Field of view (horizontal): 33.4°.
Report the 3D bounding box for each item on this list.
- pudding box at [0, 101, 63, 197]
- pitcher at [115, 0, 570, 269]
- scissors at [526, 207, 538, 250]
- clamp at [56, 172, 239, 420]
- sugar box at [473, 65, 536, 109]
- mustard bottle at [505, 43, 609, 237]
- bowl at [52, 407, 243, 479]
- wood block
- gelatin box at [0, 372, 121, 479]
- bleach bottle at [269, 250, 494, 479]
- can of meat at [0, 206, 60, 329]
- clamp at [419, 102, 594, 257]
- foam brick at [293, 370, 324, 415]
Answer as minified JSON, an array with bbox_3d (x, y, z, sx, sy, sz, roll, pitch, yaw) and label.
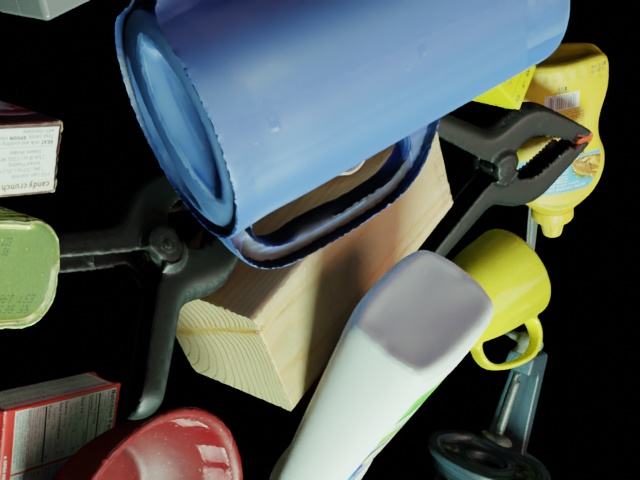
[{"bbox_3d":[-0.182,-0.043,0.456,0.113,0.090,0.039,-14,116,-51],"label":"pudding box"},{"bbox_3d":[0.020,-0.100,0.609,0.242,0.145,0.149,-27,165,-19],"label":"pitcher"},{"bbox_3d":[0.231,-0.078,1.089,0.096,0.016,0.202,-39,133,-33],"label":"scissors"},{"bbox_3d":[-0.105,0.006,0.613,0.120,0.039,0.171,46,44,-16],"label":"clamp"},{"bbox_3d":[0.083,-0.153,0.782,0.176,0.093,0.048,25,83,-55],"label":"sugar box"},{"bbox_3d":[0.220,-0.087,1.009,0.096,0.058,0.191,-11,122,-4],"label":"mustard bottle"},{"bbox_3d":[-0.114,0.168,0.616,0.161,0.055,0.162,-28,125,-50],"label":"bowl"},{"bbox_3d":[-0.005,0.000,0.725,0.205,0.091,0.090,-49,138,-30],"label":"wood block"},{"bbox_3d":[-0.159,0.120,0.613,0.089,0.030,0.073,-8,109,-56],"label":"gelatin box"},{"bbox_3d":[0.023,0.120,0.717,0.102,0.068,0.251,-40,163,-41],"label":"bleach bottle"},{"bbox_3d":[-0.182,0.006,0.483,0.101,0.084,0.057,1,103,-55],"label":"can of meat"},{"bbox_3d":[0.145,-0.055,0.917,0.209,0.036,0.164,-14,121,-28],"label":"clamp"},{"bbox_3d":[-0.023,0.095,0.775,0.078,0.053,0.051,35,75,-53],"label":"foam brick"}]
